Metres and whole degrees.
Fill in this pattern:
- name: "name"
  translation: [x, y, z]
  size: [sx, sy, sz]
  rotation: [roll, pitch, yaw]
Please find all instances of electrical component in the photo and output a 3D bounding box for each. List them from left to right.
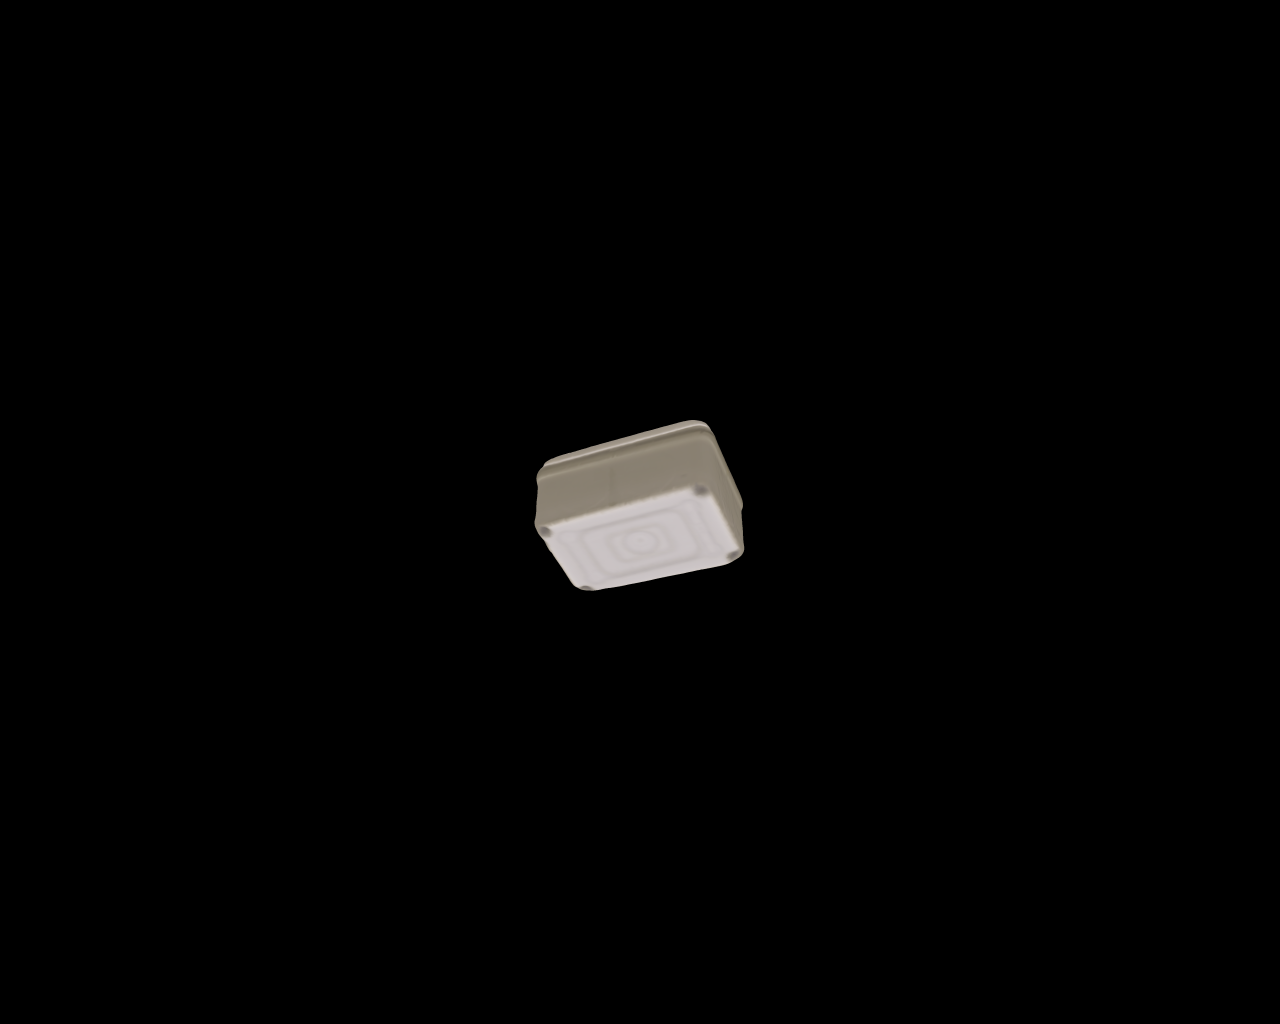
- name: "electrical component"
  translation: [0.001, -0.003, 0.650]
  size: [0.113, 0.057, 0.078]
  rotation: [-14, -43, 15]
